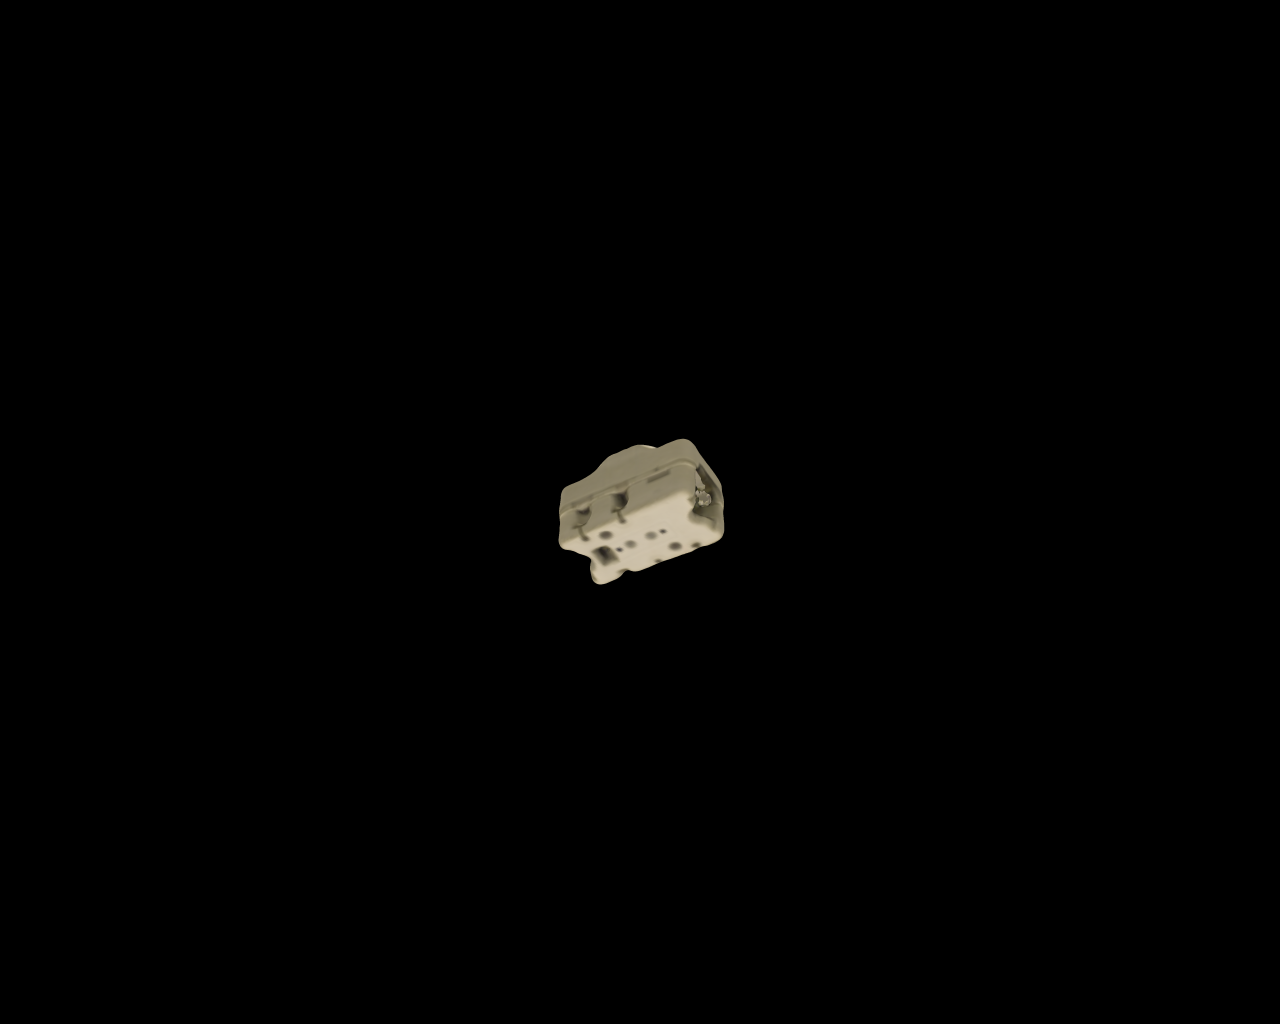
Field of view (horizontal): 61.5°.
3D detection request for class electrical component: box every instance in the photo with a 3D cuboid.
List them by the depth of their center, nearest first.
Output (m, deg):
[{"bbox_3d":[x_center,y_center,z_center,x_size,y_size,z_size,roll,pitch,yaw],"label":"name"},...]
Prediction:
[{"bbox_3d":[0.001,-0.003,0.650,0.089,0.056,0.050,-22,-49,21],"label":"electrical component"}]
